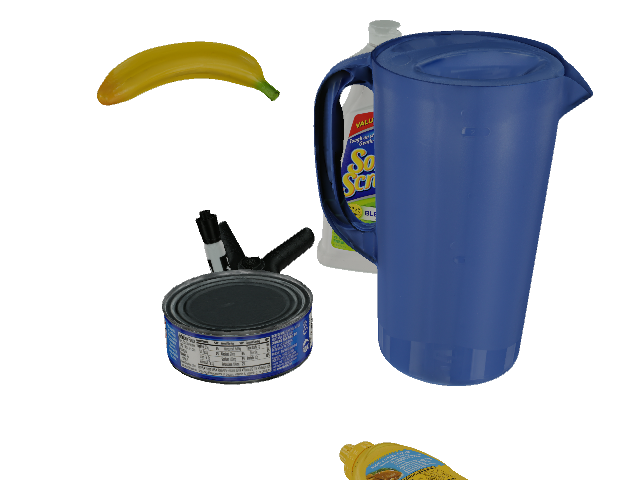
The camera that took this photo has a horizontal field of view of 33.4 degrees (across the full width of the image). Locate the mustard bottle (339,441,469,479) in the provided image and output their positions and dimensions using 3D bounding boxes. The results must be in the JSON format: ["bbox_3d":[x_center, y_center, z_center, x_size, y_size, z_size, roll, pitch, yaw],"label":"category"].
[{"bbox_3d":[0.084,0.231,0.970,0.096,0.058,0.192,-15,25,-36],"label":"mustard bottle"}]

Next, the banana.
[{"bbox_3d":[-0.136,-0.170,1.076,0.197,0.070,0.037,-8,-39,-29],"label":"banana"}]

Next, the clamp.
[{"bbox_3d":[-0.069,0.034,1.232,0.120,0.039,0.171,-6,41,6],"label":"clamp"}]

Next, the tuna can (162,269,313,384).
[{"bbox_3d":[-0.047,0.048,0.611,0.086,0.034,0.086,-1,21,0],"label":"tuna can"}]

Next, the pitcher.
[{"bbox_3d":[0.088,-0.023,0.770,0.144,0.243,0.149,-16,31,-31],"label":"pitcher"}]

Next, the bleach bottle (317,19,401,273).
[{"bbox_3d":[0.050,-0.092,1.057,0.103,0.251,0.068,7,27,12],"label":"bleach bottle"}]

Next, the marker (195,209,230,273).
[{"bbox_3d":[-0.087,0.031,0.944,0.020,0.121,0.020,-13,16,3],"label":"marker"}]
